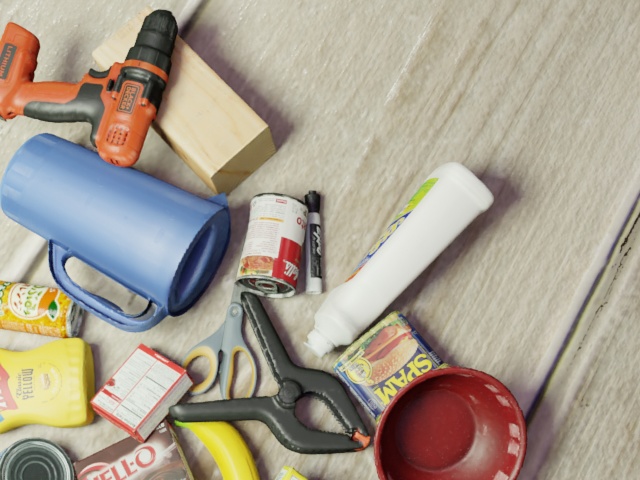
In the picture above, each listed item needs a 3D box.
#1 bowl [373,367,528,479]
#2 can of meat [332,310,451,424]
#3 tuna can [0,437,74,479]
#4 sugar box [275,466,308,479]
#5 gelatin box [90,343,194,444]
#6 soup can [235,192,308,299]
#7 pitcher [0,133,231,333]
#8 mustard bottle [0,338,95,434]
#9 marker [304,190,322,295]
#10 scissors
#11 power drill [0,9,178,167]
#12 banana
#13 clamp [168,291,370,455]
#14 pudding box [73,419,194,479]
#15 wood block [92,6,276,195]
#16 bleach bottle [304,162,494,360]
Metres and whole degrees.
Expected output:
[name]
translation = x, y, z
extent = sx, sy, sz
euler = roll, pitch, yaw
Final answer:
[bowl]
translation = 0.127, 0.204, 1.097
extent = 0.162, 0.055, 0.162
euler = -1, 96, -11
[can of meat]
translation = 0.076, 0.139, 1.155
extent = 0.102, 0.057, 0.084
euler = -38, 74, -8
[tuna can]
translation = -0.305, 0.253, 1.128
extent = 0.086, 0.034, 0.086
euler = 17, 58, -28
[sugar box]
translation = 0.013, 0.318, 1.094
extent = 0.176, 0.048, 0.093
euler = 36, 78, -5
[gelatin box]
translation = -0.192, 0.165, 1.154
extent = 0.073, 0.030, 0.089
euler = 25, 64, 33
[soup can]
translation = -0.053, 0.006, 1.188
extent = 0.068, 0.068, 0.102
euler = 7, 69, 5
[pitcher]
translation = -0.233, -0.015, 1.177
extent = 0.243, 0.149, 0.145
euler = 26, 116, 13
[mustard bottle]
translation = -0.346, 0.164, 1.166
extent = 0.191, 0.058, 0.096
euler = -6, 76, 1
[marker]
translation = -0.008, 0.001, 1.216
extent = 0.020, 0.020, 0.121
euler = -1, 74, 2
[scissors]
translation = -0.114, 0.090, 1.197
extent = 0.096, 0.016, 0.202
euler = -5, 74, -2
[power drill]
translation = -0.260, -0.183, 1.168
extent = 0.188, 0.057, 0.184
euler = 13, 74, 9
[banana]
translation = -0.092, 0.267, 1.137
extent = 0.070, 0.037, 0.198
euler = -33, 69, 29
[clamp]
translation = -0.046, 0.174, 1.146
extent = 0.210, 0.036, 0.164
euler = 37, 66, 4
[pudding box]
translation = -0.194, 0.256, 1.133
extent = 0.113, 0.039, 0.090
euler = -25, 59, -6
[wood block]
translation = -0.156, -0.157, 1.231
extent = 0.090, 0.091, 0.206
euler = -42, 77, -8
[bleach bottle]
translation = 0.077, 0.028, 1.162
extent = 0.068, 0.103, 0.250
euler = 43, 80, -5
